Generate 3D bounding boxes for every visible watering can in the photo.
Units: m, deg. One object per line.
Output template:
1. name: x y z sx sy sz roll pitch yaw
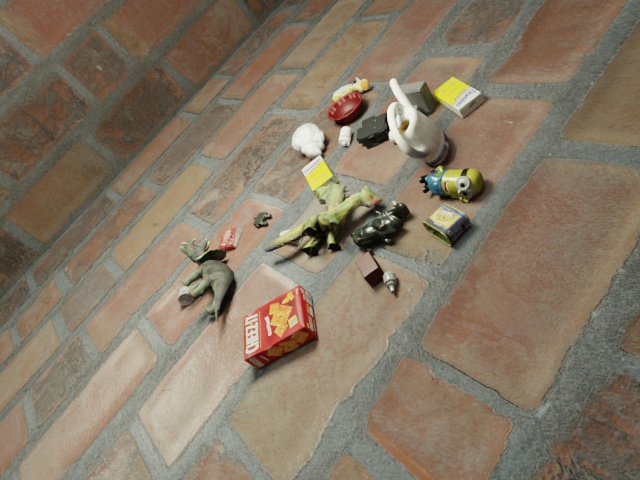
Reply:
1. watering can: 0.299 -0.364 1.616 0.102 0.222 0.356 -39 32 37

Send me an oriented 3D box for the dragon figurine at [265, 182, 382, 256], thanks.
1. dragon figurine: 0.005 -0.084 1.674 0.408 0.120 0.248 -9 45 31

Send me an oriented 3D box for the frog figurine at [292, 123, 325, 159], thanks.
1. frog figurine: -0.046 -0.386 2.031 0.137 0.120 0.163 -10 32 9
